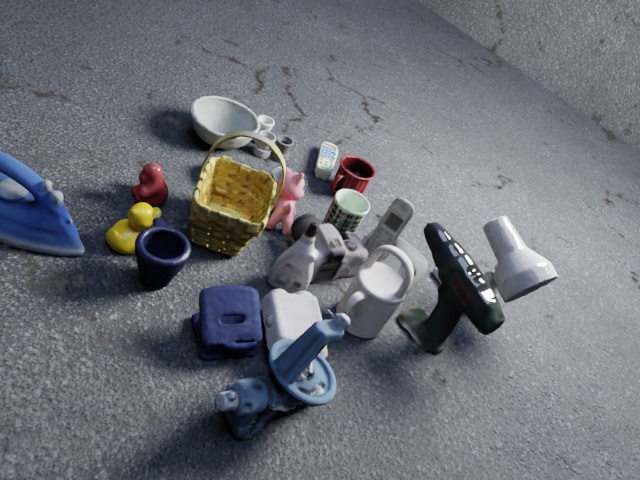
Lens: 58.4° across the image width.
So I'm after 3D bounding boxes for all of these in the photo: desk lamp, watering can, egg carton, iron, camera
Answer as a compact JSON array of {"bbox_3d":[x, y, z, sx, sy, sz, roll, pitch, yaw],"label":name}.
[{"bbox_3d":[0.374,0.067,1.226,0.118,0.213,0.202,-10,51,-37],"label":"desk lamp"},{"bbox_3d":[0.113,0.084,1.073,0.101,0.194,0.173,31,39,5],"label":"watering can"},{"bbox_3d":[-0.048,0.152,1.005,0.107,0.069,0.150,6,43,-24],"label":"egg carton"},{"bbox_3d":[-0.500,-0.078,0.944,0.258,0.141,0.119,25,39,-2],"label":"iron"},{"bbox_3d":[0.011,0.004,1.178,0.144,0.100,0.136,-6,49,-34],"label":"camera"}]

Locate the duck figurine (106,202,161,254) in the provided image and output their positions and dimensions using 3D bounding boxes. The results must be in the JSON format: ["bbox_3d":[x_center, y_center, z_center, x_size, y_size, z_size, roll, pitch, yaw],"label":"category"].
[{"bbox_3d":[-0.330,-0.028,1.030,0.077,0.086,0.105,45,42,21],"label":"duck figurine"}]

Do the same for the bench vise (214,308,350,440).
[{"bbox_3d":[-0.041,0.201,0.835,0.121,0.219,0.208,40,41,16],"label":"bench vise"}]

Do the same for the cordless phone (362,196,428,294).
[{"bbox_3d":[0.168,0.012,1.191,0.147,0.185,0.094,35,39,10],"label":"cordless phone"}]

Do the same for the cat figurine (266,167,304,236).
[{"bbox_3d":[-0.068,-0.093,1.226,0.067,0.117,0.128,17,40,-12],"label":"cat figurine"}]

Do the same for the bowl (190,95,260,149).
[{"bbox_3d":[-0.231,-0.266,1.359,0.168,0.074,0.167,16,40,-14],"label":"bowl"}]

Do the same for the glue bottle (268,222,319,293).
[{"bbox_3d":[-0.038,0.032,1.061,0.078,0.173,0.037,27,39,0],"label":"glue bottle"}]

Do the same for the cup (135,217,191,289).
[{"bbox_3d":[-0.280,0.028,0.990,0.092,0.095,0.117,0,46,-29],"label":"cup"}]

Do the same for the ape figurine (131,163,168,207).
[{"bbox_3d":[-0.331,-0.113,1.119,0.076,0.092,0.078,23,39,-5],"label":"ape figurine"}]

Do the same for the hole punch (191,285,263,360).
[{"bbox_3d":[-0.148,0.136,0.948,0.109,0.091,0.101,1,46,-29],"label":"hole punch"}]

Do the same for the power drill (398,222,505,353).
[{"bbox_3d":[0.239,0.109,1.106,0.076,0.208,0.229,-16,55,-40],"label":"power drill"}]
